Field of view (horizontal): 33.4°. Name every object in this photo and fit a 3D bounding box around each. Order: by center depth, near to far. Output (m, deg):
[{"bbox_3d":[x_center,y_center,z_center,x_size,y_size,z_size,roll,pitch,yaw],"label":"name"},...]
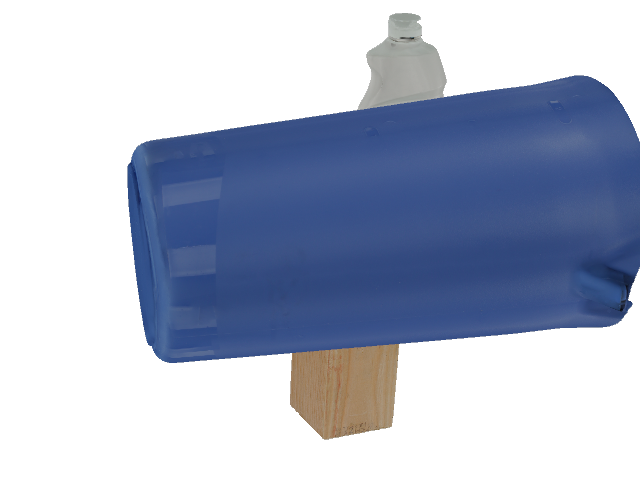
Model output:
[{"bbox_3d":[0.027,-0.013,0.547,0.242,0.145,0.149,-6,-9,-13],"label":"pitcher"},{"bbox_3d":[0.068,-0.096,1.042,0.103,0.251,0.068,8,28,13],"label":"bleach bottle"},{"bbox_3d":[0.028,0.099,1.163,0.090,0.206,0.091,-6,21,-25],"label":"wood block"}]
